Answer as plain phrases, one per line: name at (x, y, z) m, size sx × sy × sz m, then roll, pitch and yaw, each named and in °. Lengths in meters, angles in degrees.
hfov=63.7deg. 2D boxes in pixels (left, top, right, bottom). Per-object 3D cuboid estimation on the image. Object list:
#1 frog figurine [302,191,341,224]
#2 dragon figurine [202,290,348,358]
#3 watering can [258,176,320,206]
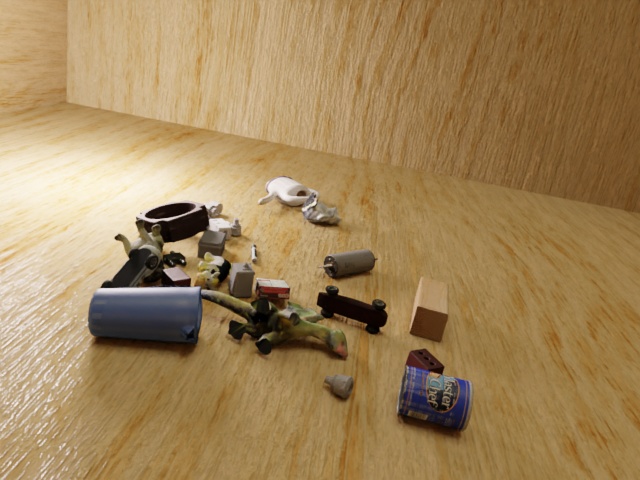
frog figurine at (0.007, -0.109, 2.164) m, size 0.158 × 0.123 × 0.139 m, roll 42°, pitch -1°, yaw -22°
dragon figurine at (-0.107, 0.199, 1.331) m, size 0.413 × 0.122 × 0.242 m, roll 23°, pitch 7°, yaw 29°
watering can at (-0.167, -0.211, 2.297) m, size 0.349 × 0.102 × 0.227 m, roll -7°, pitch 26°, yaw -38°
